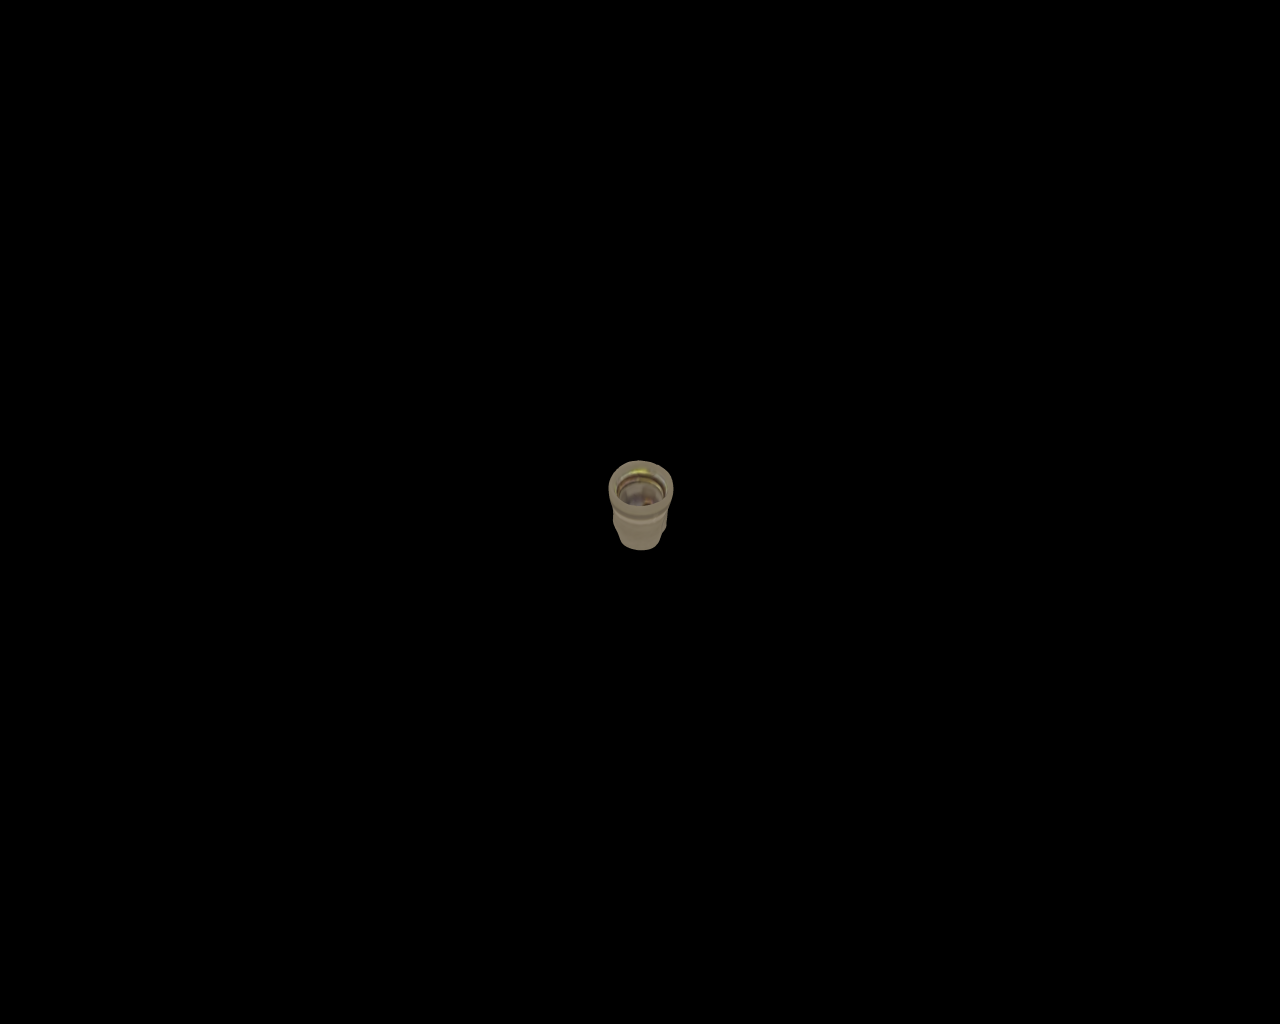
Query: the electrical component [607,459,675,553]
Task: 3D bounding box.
[{"bbox_3d":[0.001,-0.003,0.650,0.040,0.040,0.046,0,-41,0],"label":"electrical component"}]
